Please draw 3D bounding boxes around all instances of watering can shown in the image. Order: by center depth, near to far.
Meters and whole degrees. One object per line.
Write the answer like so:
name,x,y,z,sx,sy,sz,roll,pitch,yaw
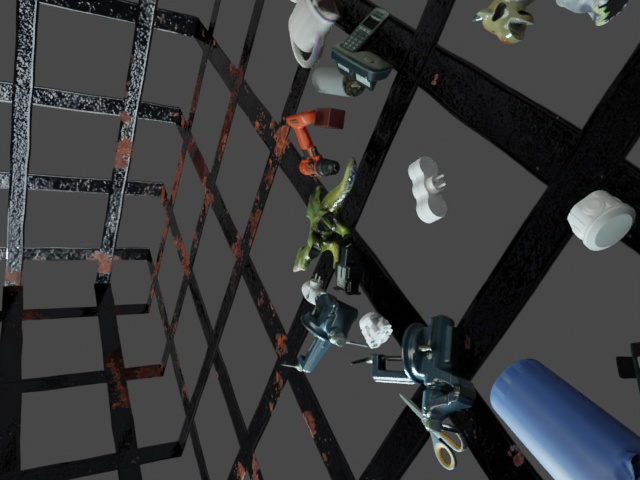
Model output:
watering can,-0.034,-0.676,1.511,0.220,0.104,0.354,-40,55,50

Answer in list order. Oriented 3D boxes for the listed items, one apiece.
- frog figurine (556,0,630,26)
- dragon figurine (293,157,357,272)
frog figurine,0.400,-0.414,0.761,0.135,0.123,0.162,111,137,-63
dragon figurine,0.004,-0.071,1.415,0.247,0.122,0.403,-124,48,-56
